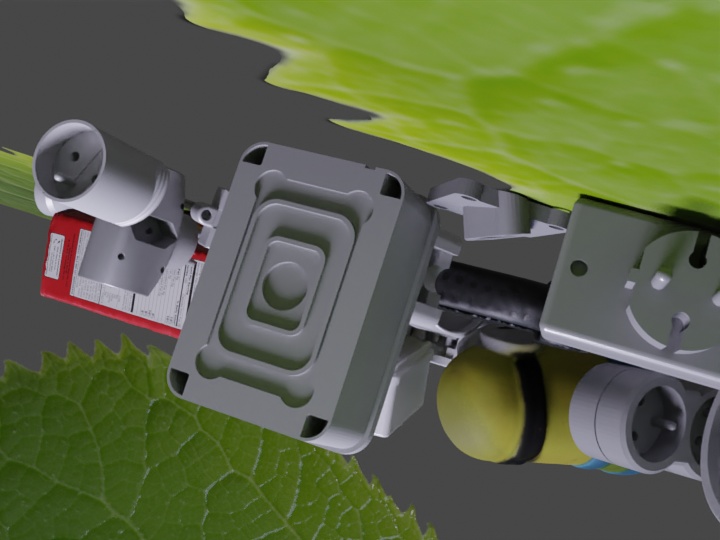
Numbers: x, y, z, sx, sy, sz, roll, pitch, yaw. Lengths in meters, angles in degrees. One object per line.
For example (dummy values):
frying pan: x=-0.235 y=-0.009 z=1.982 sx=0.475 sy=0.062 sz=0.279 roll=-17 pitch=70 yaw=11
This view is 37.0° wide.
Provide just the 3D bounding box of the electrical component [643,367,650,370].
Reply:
electrical component: x=0.129 y=0.022 z=0.447 sx=0.077 sy=0.043 sz=0.079 roll=15 pitch=176 yaw=24

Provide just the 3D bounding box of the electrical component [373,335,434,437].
electrical component: x=-0.010 y=0.079 z=0.829 sx=0.109 sy=0.056 sz=0.109 roll=11 pitch=-170 yaw=17

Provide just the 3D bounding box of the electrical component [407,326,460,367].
electrical component: x=0.032 y=0.038 z=0.922 sx=0.150 sy=0.061 sz=0.089 roll=16 pitch=176 yaw=15

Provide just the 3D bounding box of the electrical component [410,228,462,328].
electrical component: x=-0.003 y=-0.007 z=0.554 sx=0.056 sy=0.050 sz=0.089 roll=20 pitch=175 yaw=-39

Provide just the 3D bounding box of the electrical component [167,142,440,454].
electrical component: x=-0.021 y=0.012 z=0.448 sx=0.078 sy=0.113 sz=0.057 roll=15 pitch=173 yaw=23

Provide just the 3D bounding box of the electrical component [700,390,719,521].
electrical component: x=0.187 y=0.069 z=0.441 sx=0.060 sy=0.108 sz=0.108 roll=25 pitch=174 yaw=-16

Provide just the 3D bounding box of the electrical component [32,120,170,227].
electrical component: x=-0.134 y=-0.048 z=0.580 sx=0.043 sy=0.043 sz=0.081 roll=15 pitch=176 yaw=21

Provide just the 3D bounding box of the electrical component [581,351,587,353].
electrical component: x=0.156 y=0.070 z=0.797 sx=0.108 sy=0.060 sz=0.108 roll=10 pitch=154 yaw=5

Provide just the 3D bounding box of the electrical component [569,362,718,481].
electrical component: x=0.167 y=0.083 z=0.595 sx=0.138 sy=0.052 sz=0.074 roll=12 pitch=178 yaw=-32

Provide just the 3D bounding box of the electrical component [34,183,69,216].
electrical component: x=-0.216 y=-0.058 z=0.815 sx=0.046 sy=0.040 sz=0.040 roll=9 pitch=173 yaw=22

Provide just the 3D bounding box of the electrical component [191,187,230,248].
electrical component: x=-0.062 y=-0.022 z=0.636 sx=0.066 sy=0.048 sz=0.055 roll=19 pitch=-177 yaw=-27

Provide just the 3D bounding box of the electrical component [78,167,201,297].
electrical component: x=-0.127 y=-0.022 z=0.661 sx=0.043 sy=0.077 sz=0.079 roll=13 pitch=175 yaw=39

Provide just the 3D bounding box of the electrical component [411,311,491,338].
electrical component: x=0.071 y=0.025 z=0.728 sx=0.079 sy=0.043 sz=0.077 roll=17 pitch=176 yaw=-12

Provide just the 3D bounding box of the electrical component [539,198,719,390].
electrical component: x=0.104 y=0.009 z=0.347 sx=0.083 sy=0.047 sz=0.076 roll=16 pitch=176 yaw=12
